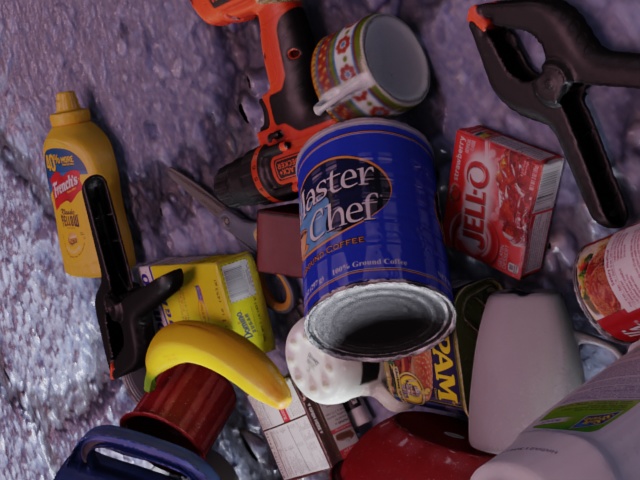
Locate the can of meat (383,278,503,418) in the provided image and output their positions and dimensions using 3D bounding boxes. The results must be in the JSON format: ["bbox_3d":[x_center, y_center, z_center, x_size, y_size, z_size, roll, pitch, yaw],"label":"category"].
[{"bbox_3d":[0.092,0.077,0.792,0.084,0.057,0.102,3,106,49],"label":"can of meat"}]

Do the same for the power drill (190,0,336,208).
[{"bbox_3d":[-0.044,-0.123,0.870,0.185,0.057,0.187,-13,96,45],"label":"power drill"}]

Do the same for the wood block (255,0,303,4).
[{"bbox_3d":[-0.042,-0.285,0.785,0.091,0.090,0.206,-46,69,45],"label":"wood block"}]

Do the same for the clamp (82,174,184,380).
[{"bbox_3d":[-0.182,0.061,1.027,0.165,0.036,0.210,40,136,40],"label":"clamp"}]

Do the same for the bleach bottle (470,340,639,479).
[{"bbox_3d":[0.156,0.112,0.586,0.103,0.250,0.068,-22,87,49],"label":"bleach bottle"}]

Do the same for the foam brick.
[{"bbox_3d":[-0.006,0.001,0.861,0.078,0.052,0.051,8,103,36],"label":"foam brick"}]

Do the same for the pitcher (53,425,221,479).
[{"bbox_3d":[-0.133,0.276,0.991,0.243,0.145,0.149,12,154,11],"label":"pitcher"}]

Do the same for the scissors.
[{"bbox_3d":[-0.077,0.002,0.978,0.202,0.016,0.096,22,119,41],"label":"scissors"}]

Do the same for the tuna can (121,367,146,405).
[{"bbox_3d":[-0.172,0.136,1.115,0.086,0.033,0.086,19,117,42],"label":"tuna can"}]

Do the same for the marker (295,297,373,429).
[{"bbox_3d":[0.011,0.103,0.917,0.020,0.020,0.121,-37,76,47],"label":"marker"}]

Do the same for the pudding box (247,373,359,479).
[{"bbox_3d":[-0.015,0.161,0.936,0.090,0.039,0.114,65,153,6],"label":"pudding box"}]

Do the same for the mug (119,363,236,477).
[{"bbox_3d":[-0.136,0.174,1.037,0.093,0.081,0.117,29,140,3],"label":"mug"}]

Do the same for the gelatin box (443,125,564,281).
[{"bbox_3d":[0.124,-0.026,0.740,0.073,0.030,0.089,28,123,38],"label":"gelatin box"}]

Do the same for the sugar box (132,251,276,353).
[{"bbox_3d":[-0.114,0.062,1.004,0.177,0.048,0.093,-6,99,53],"label":"sugar box"}]

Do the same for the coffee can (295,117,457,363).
[{"bbox_3d":[0.036,0.000,0.745,0.103,0.102,0.140,-48,35,45],"label":"coffee can"}]

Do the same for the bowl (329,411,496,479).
[{"bbox_3d":[0.090,0.164,0.762,0.162,0.161,0.055,20,99,42],"label":"bowl"}]

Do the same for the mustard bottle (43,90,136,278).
[{"bbox_3d":[-0.245,-0.059,1.108,0.096,0.058,0.191,2,104,47],"label":"mustard bottle"}]

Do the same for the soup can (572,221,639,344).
[{"bbox_3d":[0.211,0.014,0.632,0.102,0.068,0.068,-33,78,47],"label":"soup can"}]

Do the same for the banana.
[{"bbox_3d":[-0.096,0.104,0.927,0.198,0.037,0.069,-1,110,48],"label":"banana"}]

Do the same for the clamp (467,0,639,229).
[{"bbox_3d":[0.156,-0.090,0.677,0.172,0.039,0.120,42,126,36],"label":"clamp"}]
